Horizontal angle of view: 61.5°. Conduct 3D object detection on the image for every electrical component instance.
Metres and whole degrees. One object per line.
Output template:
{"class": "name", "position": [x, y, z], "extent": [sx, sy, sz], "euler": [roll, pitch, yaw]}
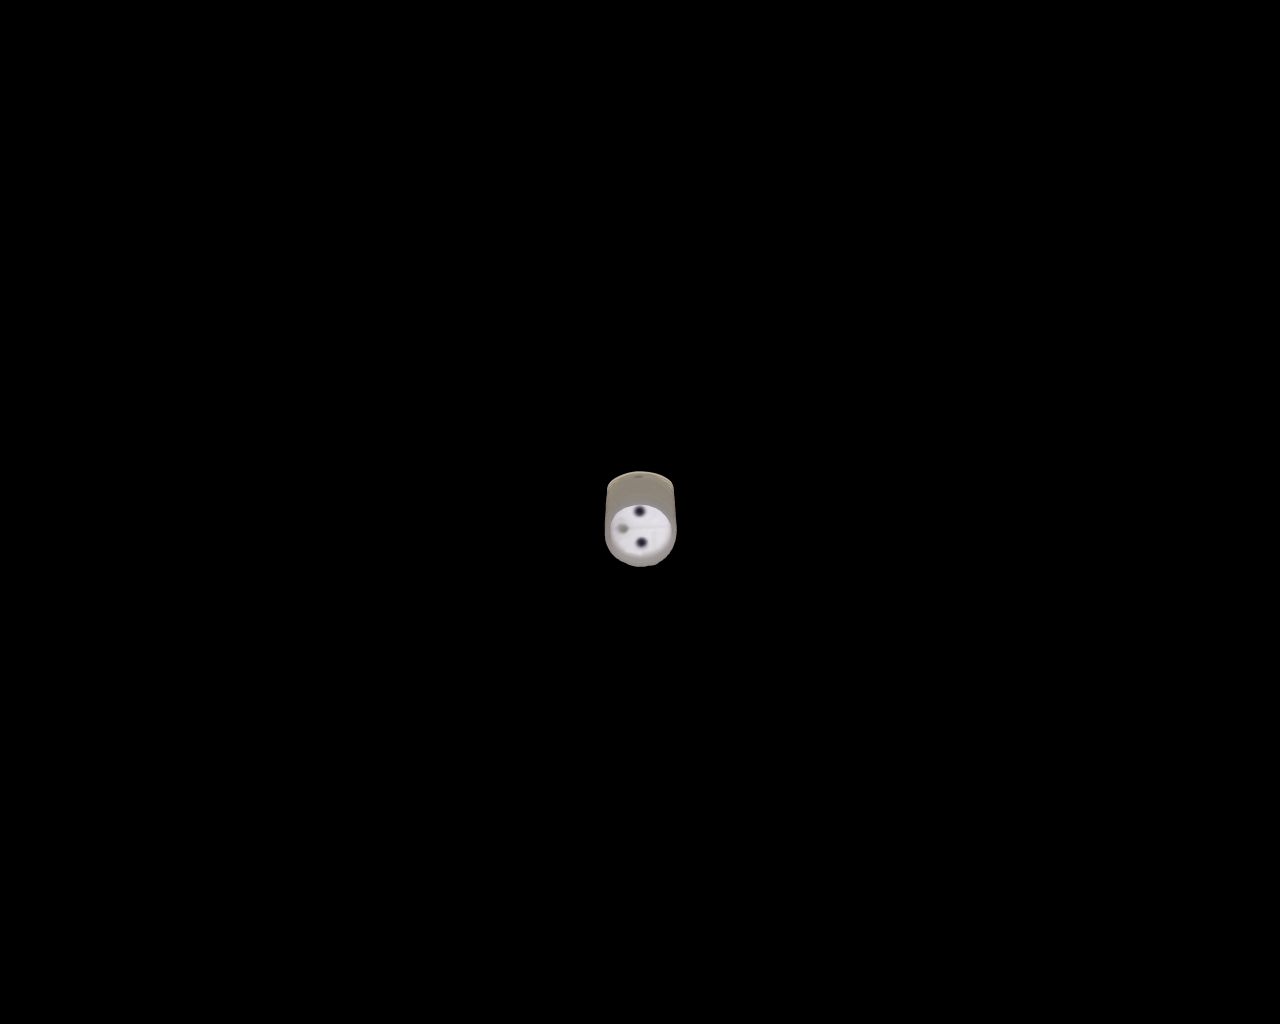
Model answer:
{"class": "electrical component", "position": [0.001, -0.003, 0.650], "extent": [0.043, 0.043, 0.081], "euler": [0, 24, 0]}
